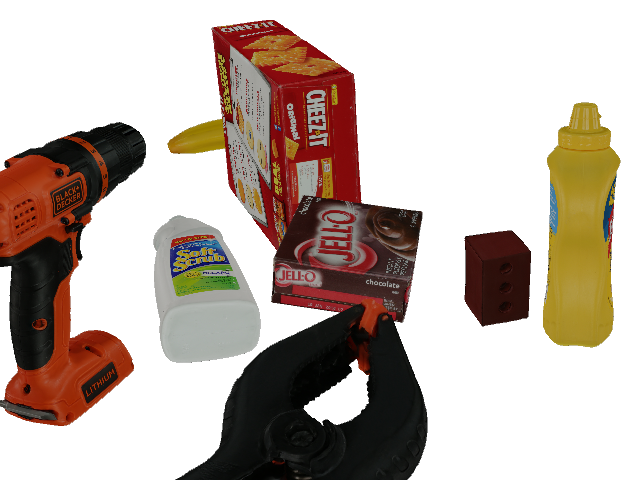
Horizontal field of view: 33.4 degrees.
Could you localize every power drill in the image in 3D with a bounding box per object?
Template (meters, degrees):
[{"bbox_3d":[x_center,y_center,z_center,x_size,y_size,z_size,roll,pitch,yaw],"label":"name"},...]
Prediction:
[{"bbox_3d":[-0.177,0.020,0.756,0.057,0.188,0.184,8,24,24],"label":"power drill"}]

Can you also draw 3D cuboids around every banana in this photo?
[{"bbox_3d":[-0.084,-0.122,1.286,0.198,0.037,0.069,8,40,16],"label":"banana"}]

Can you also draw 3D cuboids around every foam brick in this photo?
[{"bbox_3d":[0.177,0.037,1.073,0.053,0.078,0.051,-9,28,-9],"label":"foam brick"}]

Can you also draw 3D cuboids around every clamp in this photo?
[{"bbox_3d":[0.000,0.091,0.392,0.120,0.039,0.171,26,50,18],"label":"clamp"}]

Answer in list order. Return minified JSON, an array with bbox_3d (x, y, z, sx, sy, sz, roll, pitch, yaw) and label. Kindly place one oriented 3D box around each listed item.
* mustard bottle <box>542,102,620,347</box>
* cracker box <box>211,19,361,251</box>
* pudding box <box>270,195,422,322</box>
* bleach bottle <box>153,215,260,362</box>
[{"bbox_3d":[0.213,-0.017,0.872,0.058,0.192,0.096,2,18,16],"label":"mustard bottle"},{"bbox_3d":[-0.032,-0.093,0.947,0.072,0.164,0.214,-11,26,-15],"label":"cracker box"},{"bbox_3d":[0.020,0.010,0.733,0.090,0.039,0.113,9,24,6],"label":"pudding box"},{"bbox_3d":[-0.139,0.037,1.138,0.102,0.068,0.251,-5,26,-16],"label":"bleach bottle"}]
